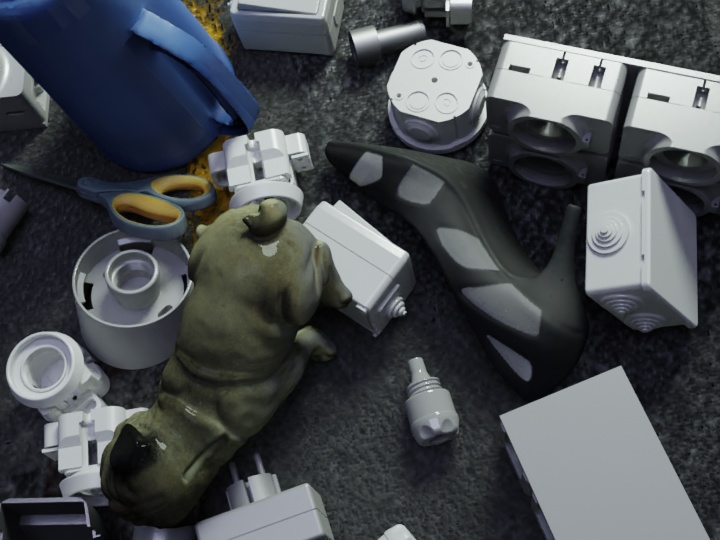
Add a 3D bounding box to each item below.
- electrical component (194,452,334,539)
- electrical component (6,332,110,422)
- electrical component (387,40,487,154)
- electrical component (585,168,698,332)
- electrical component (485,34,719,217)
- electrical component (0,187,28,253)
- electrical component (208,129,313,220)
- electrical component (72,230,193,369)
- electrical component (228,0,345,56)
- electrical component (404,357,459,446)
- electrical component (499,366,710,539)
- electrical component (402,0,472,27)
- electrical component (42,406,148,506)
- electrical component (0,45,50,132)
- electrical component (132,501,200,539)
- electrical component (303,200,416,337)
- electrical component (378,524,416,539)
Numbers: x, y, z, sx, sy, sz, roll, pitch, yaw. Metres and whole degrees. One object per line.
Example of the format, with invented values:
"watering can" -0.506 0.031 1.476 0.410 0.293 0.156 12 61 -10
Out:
"electrical component" -0.071 0.165 0.746 0.083 0.047 0.075 -20 67 0
"electrical component" -0.226 0.079 0.798 0.058 0.057 0.078 -41 69 -8
"electrical component" 0.060 -0.136 0.843 0.080 0.051 0.080 -3 68 7
"electrical component" 0.196 -0.011 0.750 0.048 0.100 0.099 -10 64 35
"electrical component" 0.188 -0.099 0.781 0.186 0.105 0.060 14 72 14
"electrical component" -0.295 -0.041 0.866 0.040 0.040 0.046 24 68 17
"electrical component" -0.075 -0.068 0.834 0.078 0.058 0.057 -13 64 3
"electrical component" -0.171 0.019 0.823 0.099 0.064 0.099 0 57 -1
"electrical component" -0.066 -0.222 0.891 0.096 0.061 0.061 6 70 11
"electrical component" 0.048 0.092 0.764 0.035 0.035 0.061 -17 65 1
"electrical component" 0.162 0.154 0.708 0.089 0.061 0.150 -22 67 -1
"electrical component" 0.063 -0.239 0.881 0.057 0.058 0.078 1 69 5
"electrical component" -0.186 0.135 0.770 0.078 0.058 0.057 -10 65 4
"electrical component" -0.316 -0.198 0.918 0.089 0.061 0.150 -5 68 7
"electrical component" -0.137 0.199 0.744 0.043 0.043 0.081 1 69 9
"electrical component" 0.000 0.000 0.793 0.096 0.061 0.061 33 77 19
"electrical component" 0.014 0.202 0.725 0.061 0.035 0.035 -40 68 -5
